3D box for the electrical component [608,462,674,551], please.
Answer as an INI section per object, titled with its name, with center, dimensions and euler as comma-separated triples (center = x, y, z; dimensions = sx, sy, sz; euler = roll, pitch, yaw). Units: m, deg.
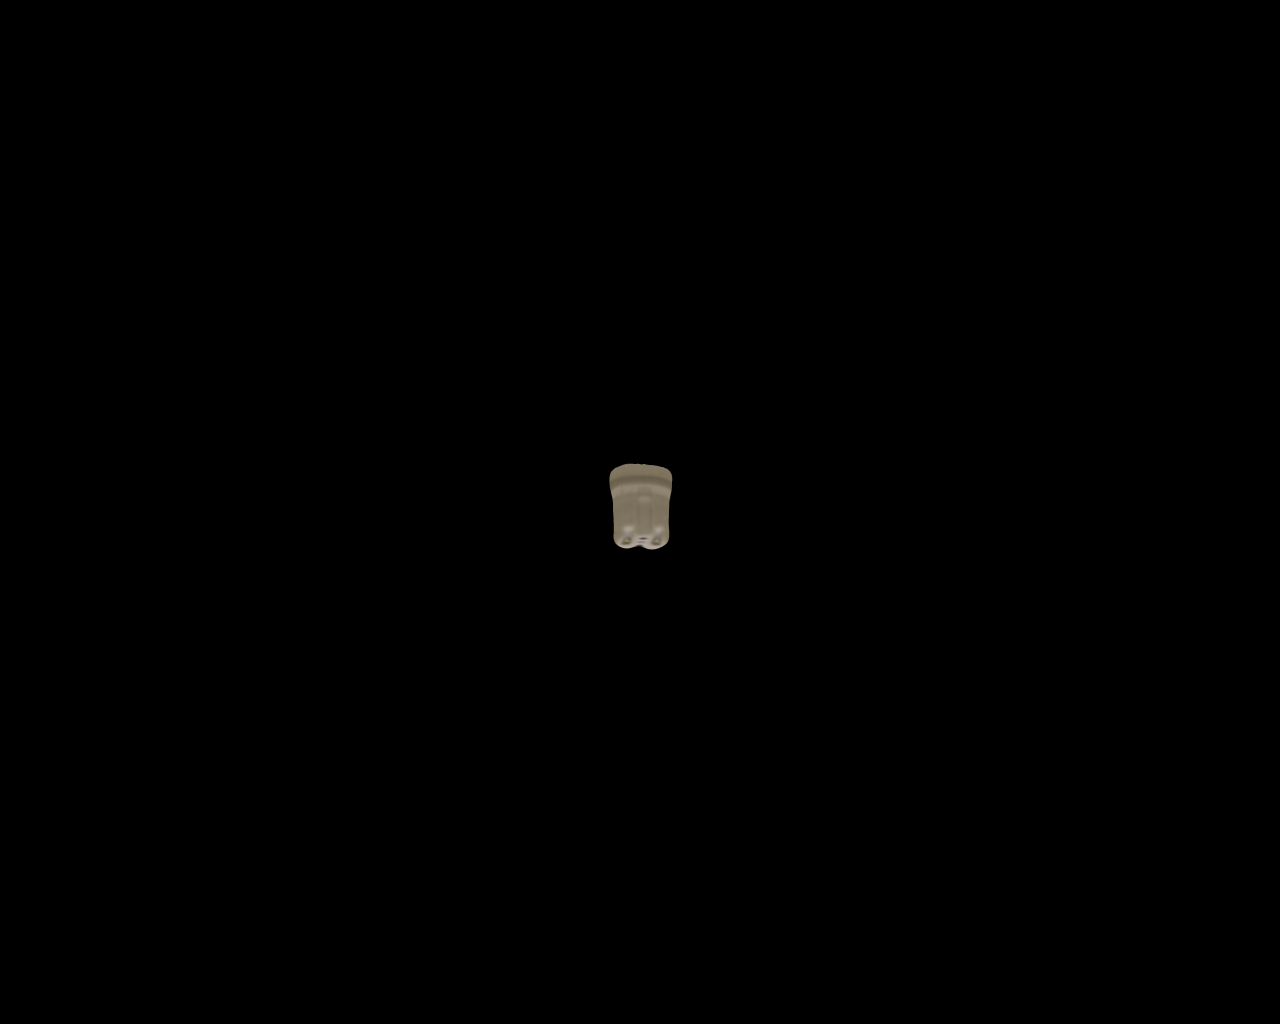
[electrical component]
center = 0.001, -0.003, 0.650
dimensions = 0.040, 0.046, 0.040
euler = 0, -15, 0
